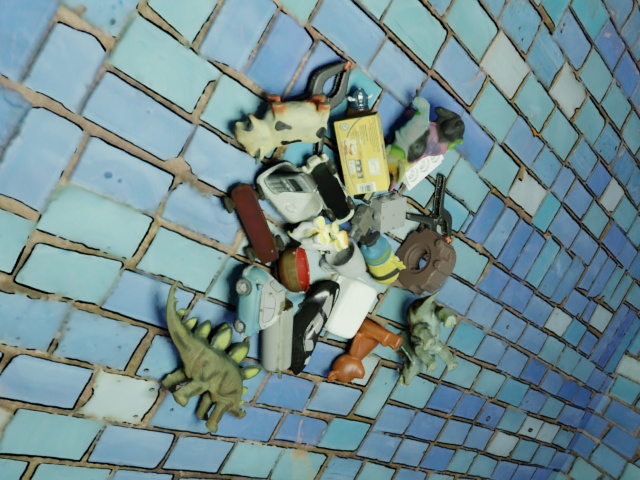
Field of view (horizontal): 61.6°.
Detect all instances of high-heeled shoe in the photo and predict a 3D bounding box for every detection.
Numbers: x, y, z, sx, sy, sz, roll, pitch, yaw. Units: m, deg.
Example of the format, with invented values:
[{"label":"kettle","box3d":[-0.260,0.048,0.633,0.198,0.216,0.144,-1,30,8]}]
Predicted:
[{"label":"high-heeled shoe","box3d":[-0.015,0.218,1.367,0.145,0.086,0.248,-21,129,-44]}]

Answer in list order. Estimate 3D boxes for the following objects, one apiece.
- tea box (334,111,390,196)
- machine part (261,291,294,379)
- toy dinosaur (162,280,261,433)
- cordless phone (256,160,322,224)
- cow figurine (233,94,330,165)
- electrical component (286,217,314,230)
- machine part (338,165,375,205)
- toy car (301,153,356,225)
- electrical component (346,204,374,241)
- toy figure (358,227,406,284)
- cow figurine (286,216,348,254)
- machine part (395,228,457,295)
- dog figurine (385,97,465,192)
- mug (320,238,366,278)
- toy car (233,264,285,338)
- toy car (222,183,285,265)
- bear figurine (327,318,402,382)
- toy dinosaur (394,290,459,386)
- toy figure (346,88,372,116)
[{"label":"tea box","box3d":[0.095,-0.192,1.198,0.098,0.068,0.169,-5,108,13]},{"label":"machine part","box3d":[-0.105,0.227,1.297,0.079,0.079,0.243,-11,115,-31]},{"label":"toy dinosaur","box3d":[-0.252,0.281,1.205,0.198,0.105,0.470,-46,138,-20]},{"label":"cordless phone","box3d":[-0.039,-0.099,1.127,0.089,0.184,0.146,-46,116,-16]},{"label":"cow figurine","box3d":[-0.080,-0.226,1.095,0.195,0.086,0.127,-8,124,-18]},{"label":"electrical component","box3d":[-0.050,-0.042,1.257,0.094,0.021,0.063,16,100,-39]},{"label":"machine part","box3d":[0.093,-0.142,1.307,0.138,0.039,0.084,25,102,-41]},{"label":"toy car","box3d":[0.020,-0.116,1.246,0.073,0.056,0.201,-33,129,-2]},{"label":"electrical component","box3d":[0.096,-0.044,1.328,0.102,0.045,0.078,-64,150,-12]},{"label":"toy figure","box3d":[0.151,0.043,1.400,0.089,0.082,0.180,-35,135,4]},{"label":"cow figurine","box3d":[-0.002,-0.002,1.240,0.167,0.098,0.068,20,62,-60]},{"label":"machine part","box3d":[0.273,0.056,1.430,0.056,0.180,0.179,24,94,-36]},{"label":"dog figurine","box3d":[0.232,-0.211,1.284,0.191,0.108,0.219,23,79,-6]},{"label":"mug","box3d":[0.062,0.059,1.342,0.109,0.081,0.107,-29,140,15]},{"label":"toy car","box3d":[-0.131,0.137,1.192,0.109,0.103,0.161,-7,102,-78]},{"label":"toy car","box3d":[-0.143,-0.035,1.175,0.089,0.053,0.201,-25,124,-7]},{"label":"bear figurine","box3d":[0.115,0.317,1.459,0.196,0.132,0.120,-62,147,-6]},{"label":"toy dinosaur","box3d":[0.289,0.244,1.497,0.131,0.192,0.404,-18,126,-20]},{"label":"toy figure","box3d":[0.088,-0.271,1.236,0.064,0.058,0.154,-17,114,-35]}]
